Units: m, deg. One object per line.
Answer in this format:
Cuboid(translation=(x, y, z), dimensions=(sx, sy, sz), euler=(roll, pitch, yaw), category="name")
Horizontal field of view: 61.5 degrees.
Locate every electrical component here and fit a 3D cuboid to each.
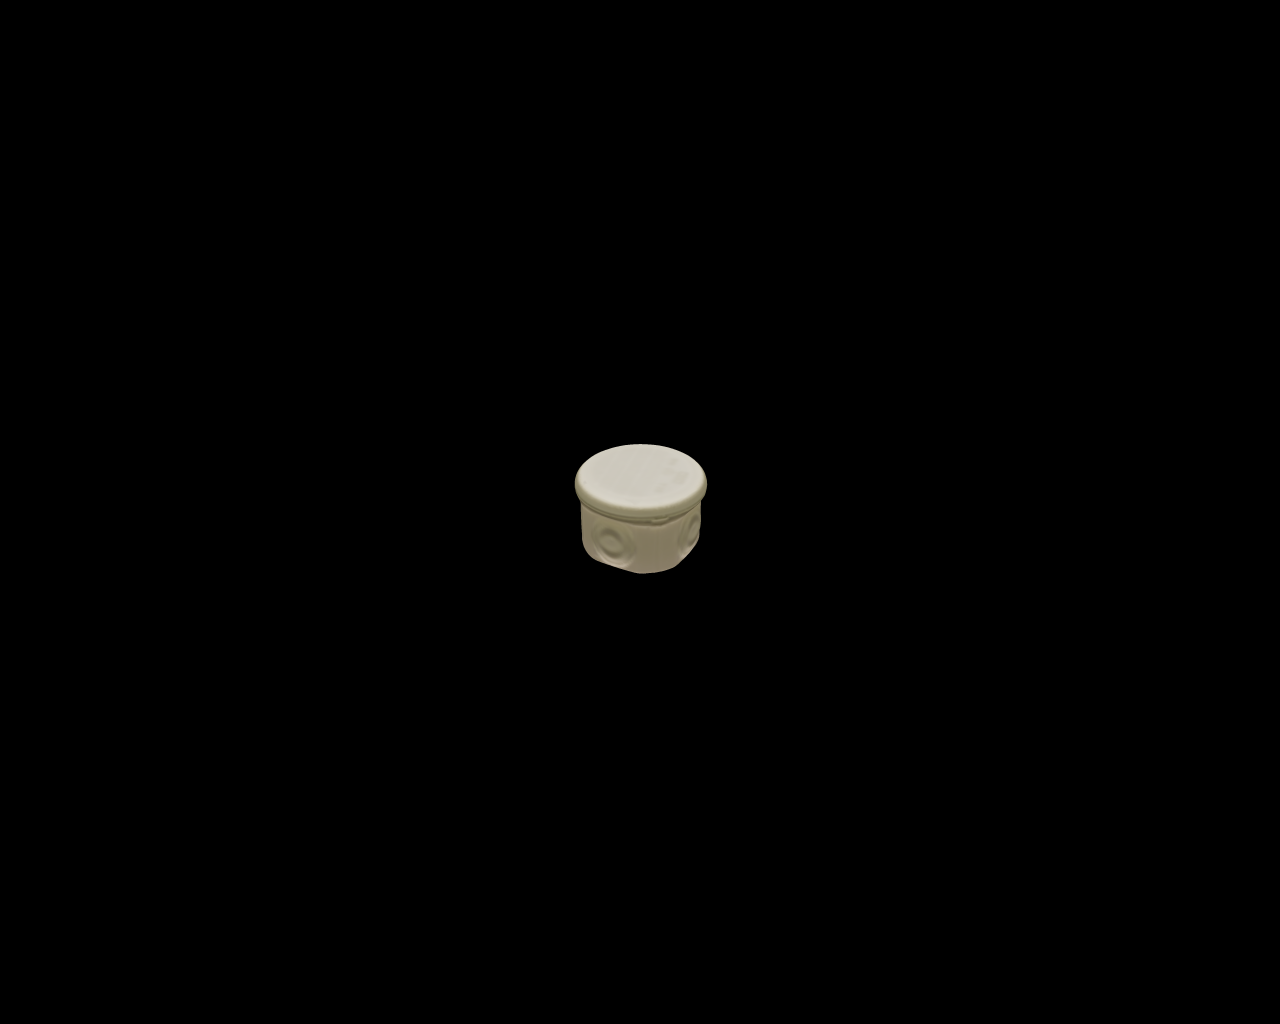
Cuboid(translation=(0.001, -0.003, 0.650), dimensions=(0.080, 0.050, 0.080), euler=(0, 33, 0), category="electrical component")
